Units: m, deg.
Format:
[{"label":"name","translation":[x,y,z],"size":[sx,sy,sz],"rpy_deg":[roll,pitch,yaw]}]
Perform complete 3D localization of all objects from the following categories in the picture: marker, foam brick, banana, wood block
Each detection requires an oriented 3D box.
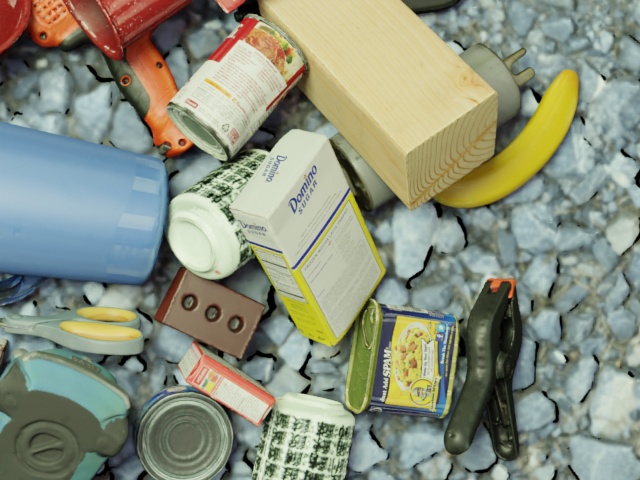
[{"label":"marker","translation":[-0.019,-0.215,0.957],"size":[0.121,0.020,0.020],"rpy_deg":[-18,94,-13]},{"label":"foam brick","translation":[-0.096,0.062,0.922],"size":[0.078,0.051,0.053],"rpy_deg":[26,84,-12]},{"label":"banana","translation":[0.176,-0.084,0.995],"size":[0.197,0.037,0.069],"rpy_deg":[-33,97,-11]},{"label":"wood block","translation":[0.046,-0.137,0.884],"size":[0.090,0.090,0.206],"rpy_deg":[-34,62,-11]}]

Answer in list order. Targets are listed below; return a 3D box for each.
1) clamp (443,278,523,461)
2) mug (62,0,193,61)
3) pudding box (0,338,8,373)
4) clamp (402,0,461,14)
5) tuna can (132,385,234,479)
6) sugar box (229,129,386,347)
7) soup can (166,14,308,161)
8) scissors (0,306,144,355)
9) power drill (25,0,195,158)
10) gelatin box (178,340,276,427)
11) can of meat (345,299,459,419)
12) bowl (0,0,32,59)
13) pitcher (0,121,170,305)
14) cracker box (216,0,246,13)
[{"label":"clamp","translation":[0.150,0.119,0.965],"size":[0.039,0.120,0.171],"rpy_deg":[-1,86,29]},{"label":"mug","translation":[-0.152,-0.207,0.823],"size":[0.081,0.117,0.093],"rpy_deg":[-38,62,-16]},{"label":"pudding box","translation":[-0.323,0.114,0.874],"size":[0.113,0.039,0.090],"rpy_deg":[14,87,-11]},{"label":"clamp","translation":[0.115,-0.286,0.980],"size":[0.210,0.036,0.164],"rpy_deg":[-37,98,-11]},{"label":"tuna can","translation":[-0.118,0.171,0.925],"size":[0.086,0.034,0.086],"rpy_deg":[0,90,-13]},{"label":"sugar box","translation":[-0.006,0.001,0.887],"size":[0.093,0.048,0.176],"rpy_deg":[-55,139,-26]},{"label":"soup can","translation":[-0.067,-0.122,0.862],"size":[0.068,0.069,0.102],"rpy_deg":[42,77,-10]},{"label":"scissors","translation":[-0.238,0.066,0.890],"size":[0.202,0.096,0.016],"rpy_deg":[10,103,9]},{"label":"power drill","translation":[-0.134,-0.179,0.912],"size":[0.184,0.057,0.187],"rpy_deg":[-41,97,-11]},{"label":"gelatin box","translation":[-0.081,0.122,0.906],"size":[0.073,0.089,0.030],"rpy_deg":[34,84,-11]},{"label":"can of meat","translation":[0.075,0.108,0.961],"size":[0.083,0.057,0.102],"rpy_deg":[9,89,-16]},{"label":"bowl","translation":[-0.311,-0.170,0.845],"size":[0.162,0.055,0.162],"rpy_deg":[7,50,-9]},{"label":"pitcher","translation":[-0.252,-0.023,0.854],"size":[0.242,0.149,0.145],"rpy_deg":[9,73,-17]},{"label":"cracker box","translation":[-0.075,-0.315,0.843],"size":[0.164,0.072,0.213],"rpy_deg":[-37,103,7]}]
